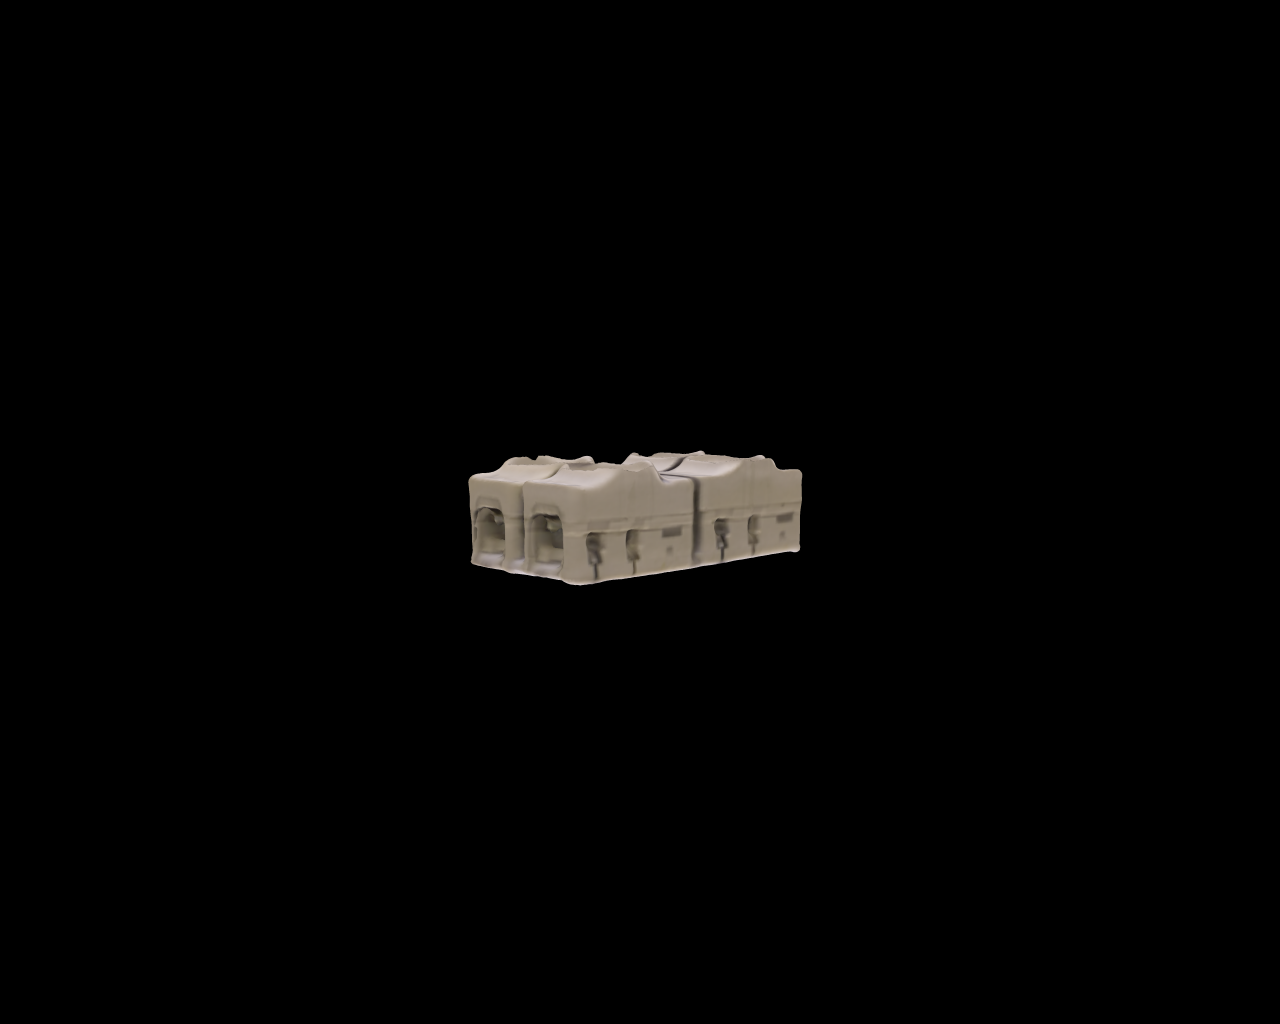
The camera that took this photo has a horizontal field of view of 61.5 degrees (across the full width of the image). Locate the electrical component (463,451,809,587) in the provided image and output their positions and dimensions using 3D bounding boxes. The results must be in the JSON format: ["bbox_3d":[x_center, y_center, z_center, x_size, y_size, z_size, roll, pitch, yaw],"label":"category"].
[{"bbox_3d":[0.001,-0.003,0.650,0.186,0.060,0.105,-5,8,-40],"label":"electrical component"}]
